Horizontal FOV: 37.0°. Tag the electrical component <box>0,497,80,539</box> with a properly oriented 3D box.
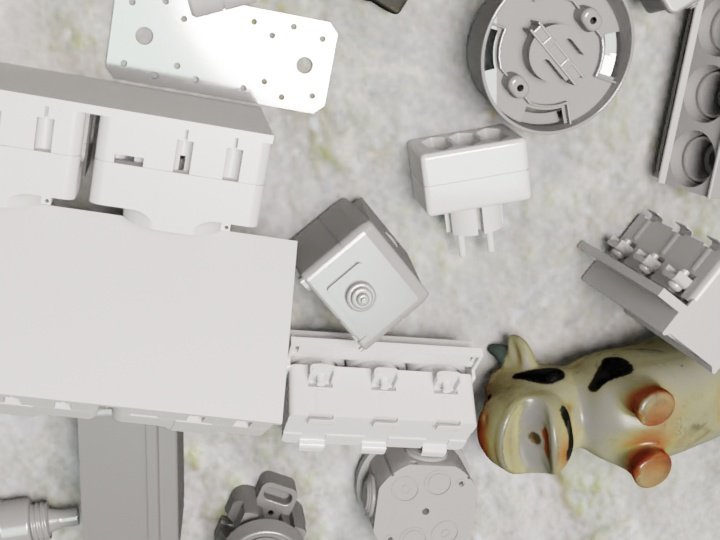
[{"bbox_3d":[-0.215,0.165,0.701,0.061,0.035,0.035,-7,107,-10],"label":"electrical component"}]

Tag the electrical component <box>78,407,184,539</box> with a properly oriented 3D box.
[{"bbox_3d":[-0.141,0.117,0.675,0.057,0.078,0.113,0,106,-6],"label":"electrical component"}]

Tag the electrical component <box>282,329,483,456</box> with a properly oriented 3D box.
[{"bbox_3d":[0.011,0.080,0.689,0.121,0.063,0.078,4,146,-10],"label":"electrical component"}]

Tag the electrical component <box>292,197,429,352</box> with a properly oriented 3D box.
[{"bbox_3d":[0.000,0.000,0.653,0.061,0.096,0.061,-40,108,0],"label":"electrical component"}]

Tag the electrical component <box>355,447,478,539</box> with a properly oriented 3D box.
[{"bbox_3d":[0.039,0.151,0.728,0.080,0.051,0.080,-3,107,-8],"label":"electrical component"}]

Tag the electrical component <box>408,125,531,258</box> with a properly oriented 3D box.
[{"bbox_3d":[0.070,-0.045,0.677,0.066,0.047,0.076,-10,109,-5],"label":"electrical component"}]

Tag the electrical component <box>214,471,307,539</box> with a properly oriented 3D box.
[{"bbox_3d":[-0.066,0.183,0.718,0.058,0.057,0.078,21,102,-15],"label":"electrical component"}]

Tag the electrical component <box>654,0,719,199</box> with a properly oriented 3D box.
[{"bbox_3d":[0.237,-0.109,0.675,0.063,0.079,0.121,-2,108,-32],"label":"electrical component"}]

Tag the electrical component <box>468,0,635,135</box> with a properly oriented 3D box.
[{"bbox_3d":[0.114,-0.132,0.648,0.099,0.064,0.099,-3,106,-9],"label":"electrical component"}]

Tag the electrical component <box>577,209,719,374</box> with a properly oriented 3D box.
[{"bbox_3d":[0.197,0.009,0.674,0.079,0.121,0.063,36,95,-17],"label":"electrical component"}]

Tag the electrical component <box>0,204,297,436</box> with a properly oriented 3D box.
[{"bbox_3d":[-0.136,0.030,0.604,0.186,0.060,0.105,8,71,-12],"label":"electrical component"}]

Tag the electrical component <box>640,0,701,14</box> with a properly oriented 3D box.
[{"bbox_3d":[0.190,-0.208,0.628,0.100,0.048,0.099,-32,99,2],"label":"electrical component"}]

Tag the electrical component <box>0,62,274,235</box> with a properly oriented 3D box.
[{"bbox_3d":[-0.149,-0.070,0.603,0.186,0.105,0.060,8,105,-11],"label":"electrical component"}]

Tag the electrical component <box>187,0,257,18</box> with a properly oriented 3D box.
[{"bbox_3d":[-0.077,-0.217,0.598,0.074,0.052,0.138,-16,108,-5],"label":"electrical component"}]
